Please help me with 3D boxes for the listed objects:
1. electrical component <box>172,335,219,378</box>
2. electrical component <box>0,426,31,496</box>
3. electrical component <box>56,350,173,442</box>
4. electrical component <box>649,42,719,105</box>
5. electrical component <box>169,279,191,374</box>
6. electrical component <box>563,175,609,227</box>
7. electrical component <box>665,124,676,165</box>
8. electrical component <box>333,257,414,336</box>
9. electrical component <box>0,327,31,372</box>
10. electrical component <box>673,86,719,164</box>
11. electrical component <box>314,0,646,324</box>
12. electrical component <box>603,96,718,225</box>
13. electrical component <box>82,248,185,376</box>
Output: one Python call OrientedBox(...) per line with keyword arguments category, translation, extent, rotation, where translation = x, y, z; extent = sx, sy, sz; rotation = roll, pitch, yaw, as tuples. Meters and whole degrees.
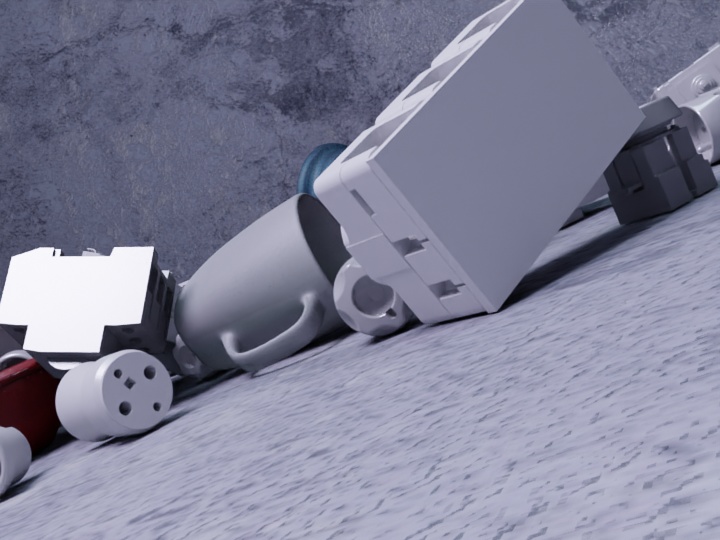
OrientedBox(category="electrical component", translation=(-0.092, 0.048, 0.709), extent=(0.035, 0.035, 0.061), rotation=(-20, 1, 39))
OrientedBox(category="electrical component", translation=(-0.194, 0.099, 0.555), extent=(0.040, 0.040, 0.046), rotation=(-23, -2, 0))
OrientedBox(category="electrical component", translation=(-0.132, 0.068, 0.576), extent=(0.045, 0.045, 0.055), rotation=(-26, 5, -40))
OrientedBox(category="electrical component", translation=(0.273, -0.133, 0.847), extent=(0.062, 0.061, 0.096), rotation=(-36, -5, 12))
OrientedBox(category="electrical component", translation=(-0.123, 0.038, 0.829), extent=(0.096, 0.061, 0.061), rotation=(-21, 4, 29))
OrientedBox(category="electrical component", translation=(0.125, -0.060, 0.725), extent=(0.062, 0.061, 0.096), rotation=(-25, 4, -27))
OrientedBox(category="electrical component", translation=(0.192, -0.080, 0.754), extent=(0.048, 0.048, 0.062), rotation=(-24, -3, -16))
OrientedBox(category="electrical component", translation=(0.011, 0.010, 0.559), extent=(0.043, 0.043, 0.062), rotation=(-22, 2, 10))
OrientedBox(category="electrical component", translation=(-0.251, 0.077, 0.811), extent=(0.099, 0.099, 0.064), rotation=(-23, 10, -1))
OrientedBox(category="electrical component", translation=(0.246, -0.102, 0.720), extent=(0.077, 0.044, 0.079), rotation=(-23, 4, -11))
OrientedBox(category="electrical component", translation=(0.059, -0.057, 0.522), extent=(0.150, 0.089, 0.062), rotation=(-48, 16, -31))
OrientedBox(category="electrical component", translation=(0.157, -0.060, 0.581), extent=(0.066, 0.055, 0.048), rotation=(-25, 4, -35))
OrientedBox(category="electrical component", translation=(-0.153, 0.030, 0.728), extent=(0.079, 0.063, 0.121), rotation=(9, -11, 12))
